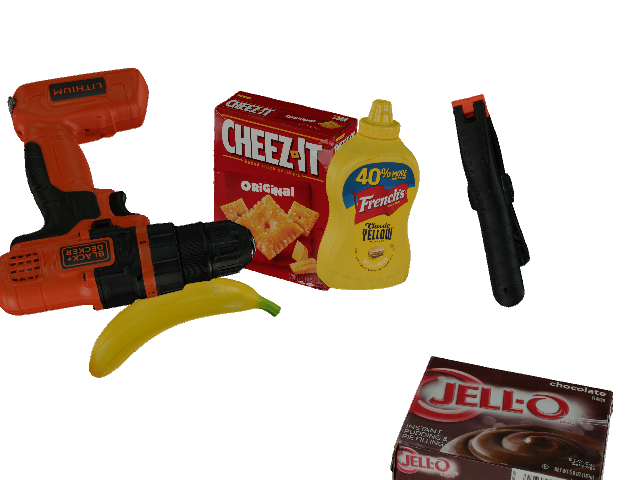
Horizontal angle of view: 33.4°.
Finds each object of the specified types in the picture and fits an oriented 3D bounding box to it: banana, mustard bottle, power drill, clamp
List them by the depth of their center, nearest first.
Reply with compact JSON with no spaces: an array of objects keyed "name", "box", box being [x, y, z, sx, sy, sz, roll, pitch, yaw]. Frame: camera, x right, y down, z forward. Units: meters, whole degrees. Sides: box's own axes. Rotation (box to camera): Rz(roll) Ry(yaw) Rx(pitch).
[{"name":"power drill","box":[-0.152,-0.039,0.788,0.184,0.188,0.057,-9,-32,-10]},{"name":"clamp","box":[0.142,-0.031,0.880,0.039,0.171,0.120,-17,20,12]},{"name":"banana","box":[-0.140,0.075,0.986,0.198,0.069,0.037,-19,24,14]},{"name":"mustard bottle","box":[0.052,-0.047,1.078,0.096,0.192,0.058,-2,21,-21]}]

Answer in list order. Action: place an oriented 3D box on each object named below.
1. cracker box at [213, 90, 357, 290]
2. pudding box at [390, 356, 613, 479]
[{"name":"cracker box","box":[-0.047,-0.058,1.307,0.164,0.214,0.072,16,33,21]},{"name":"pudding box","box":[0.106,0.113,0.610,0.113,0.039,0.090,11,30,14]}]
